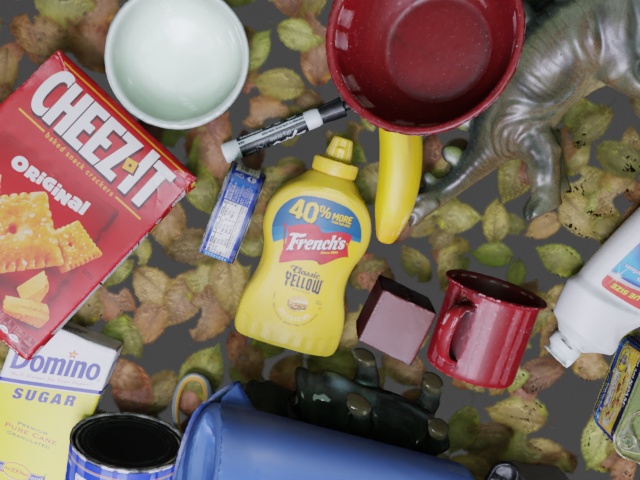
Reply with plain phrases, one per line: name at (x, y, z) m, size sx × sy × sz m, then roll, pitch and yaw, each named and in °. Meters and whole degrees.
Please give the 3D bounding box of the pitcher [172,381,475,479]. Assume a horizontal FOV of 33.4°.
pitcher at (0.002, 0.226, 0.870) m, size 0.242 × 0.145 × 0.149 m, roll 15°, pitch 122°, yaw -19°

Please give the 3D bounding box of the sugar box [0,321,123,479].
sugar box at (-0.254, 0.161, 0.971) m, size 0.093 × 0.048 × 0.176 m, roll 21°, pitch 97°, yaw -3°

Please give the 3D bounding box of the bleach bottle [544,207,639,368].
bleach bottle at (0.306, 0.023, 0.955) m, size 0.102 × 0.068 × 0.251 m, roll 44°, pitch 97°, yaw -6°

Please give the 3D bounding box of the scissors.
scissors at (-0.082, 0.216, 0.966) m, size 0.096 × 0.016 × 0.202 m, roll -11°, pitch 78°, yaw -10°

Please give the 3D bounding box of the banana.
banana at (0.060, -0.098, 0.923) m, size 0.037 × 0.070 × 0.198 m, roll -7°, pitch 84°, yaw -33°

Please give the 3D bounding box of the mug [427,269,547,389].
mug at (0.137, 0.080, 0.936) m, size 0.093 × 0.117 × 0.081 m, roll 24°, pitch 103°, yaw 31°

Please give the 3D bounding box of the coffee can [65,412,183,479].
coffee can at (-0.177, 0.238, 0.942) m, size 0.103 × 0.103 × 0.140 m, roll 10°, pitch 107°, yaw -2°

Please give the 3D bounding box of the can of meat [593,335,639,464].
can of meat at (0.291, 0.141, 0.958) m, size 0.057 × 0.084 × 0.102 m, roll 19°, pitch 96°, yaw -4°

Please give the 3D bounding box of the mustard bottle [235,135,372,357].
mustard bottle at (-0.006, 0.001, 0.949) m, size 0.096 × 0.058 × 0.192 m, roll 16°, pitch 96°, yaw -5°

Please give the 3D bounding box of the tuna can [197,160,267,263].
tuna can at (-0.076, -0.024, 0.931) m, size 0.033 × 0.086 × 0.086 m, roll 21°, pitch 96°, yaw -6°

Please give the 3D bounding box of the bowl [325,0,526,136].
bowl at (0.088, -0.160, 0.857) m, size 0.162 × 0.055 × 0.162 m, roll -2°, pitch 85°, yaw 21°

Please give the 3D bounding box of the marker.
marker at (-0.030, -0.099, 0.955) m, size 0.121 × 0.020 × 0.020 m, roll -22°, pitch 97°, yaw 2°

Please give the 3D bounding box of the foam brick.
foam brick at (0.066, 0.070, 0.949) m, size 0.053 × 0.078 × 0.051 m, roll 26°, pitch 97°, yaw -4°

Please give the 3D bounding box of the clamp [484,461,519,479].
clamp at (0.130, 0.269, 0.956) m, size 0.039 × 0.172 × 0.120 m, roll 30°, pitch 59°, yaw -4°

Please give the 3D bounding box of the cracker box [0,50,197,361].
cracker box at (-0.236, -0.029, 0.913) m, size 0.164 × 0.072 × 0.213 m, roll 43°, pitch 81°, yaw -6°
